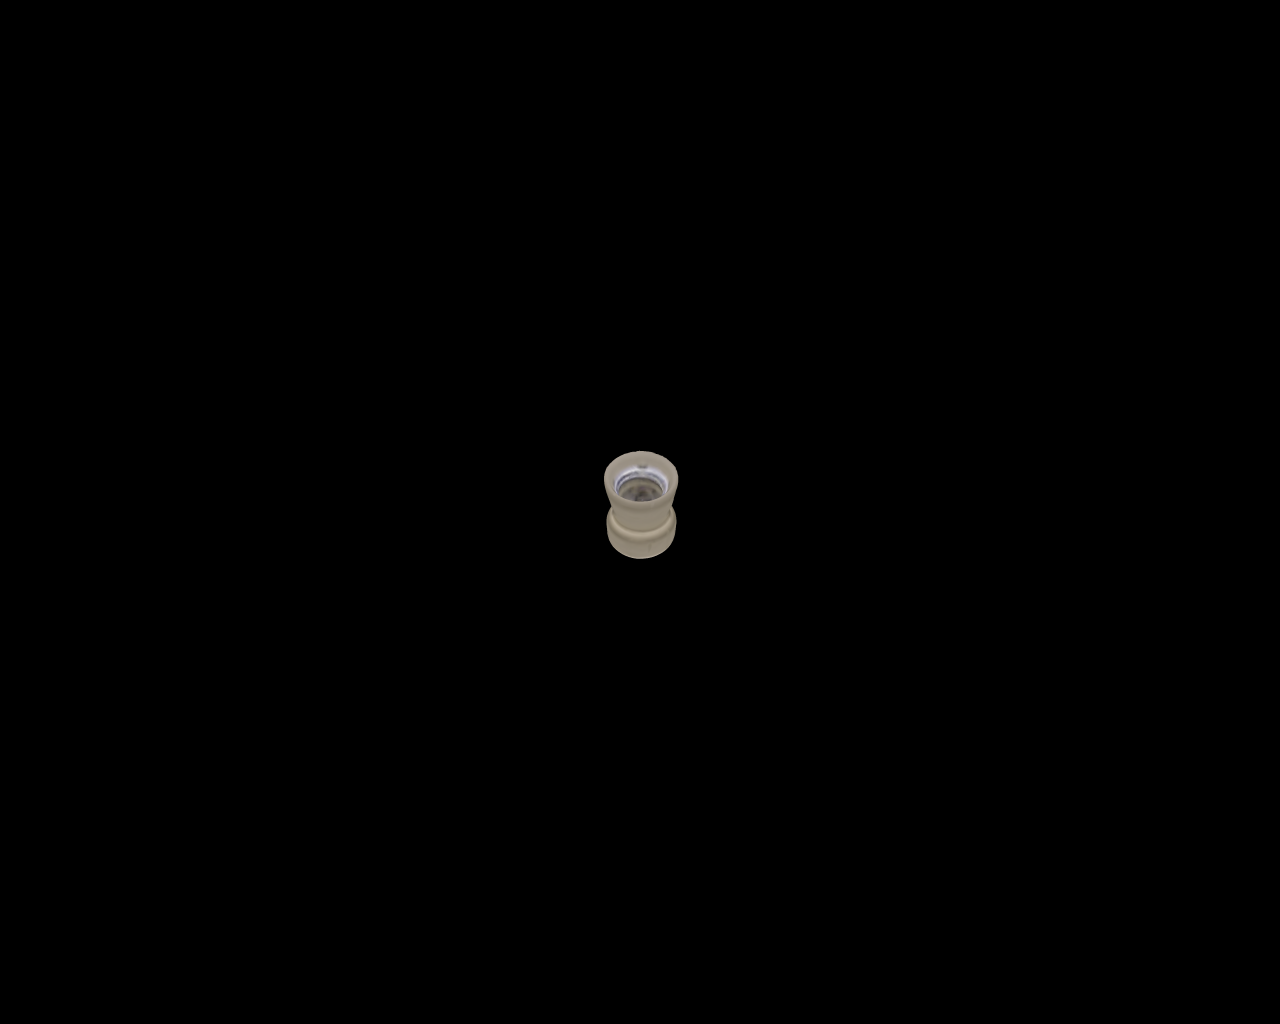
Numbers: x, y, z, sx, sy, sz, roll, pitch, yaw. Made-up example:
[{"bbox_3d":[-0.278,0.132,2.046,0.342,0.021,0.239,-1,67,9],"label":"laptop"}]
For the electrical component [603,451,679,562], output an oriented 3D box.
[{"bbox_3d":[0.001,-0.003,0.650,0.045,0.045,0.055,0,-43,0],"label":"electrical component"}]
